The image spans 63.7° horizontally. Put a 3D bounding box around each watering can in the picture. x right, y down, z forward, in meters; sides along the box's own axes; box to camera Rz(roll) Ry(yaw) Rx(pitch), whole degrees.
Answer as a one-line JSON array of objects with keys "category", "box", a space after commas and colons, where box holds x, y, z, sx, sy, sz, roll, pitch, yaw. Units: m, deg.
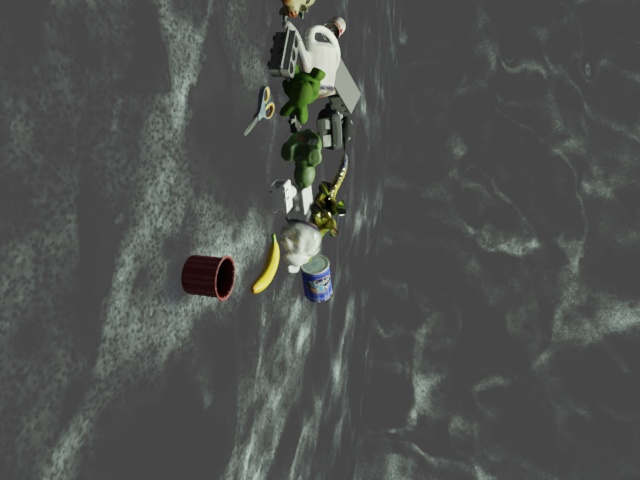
[{"category": "watering can", "box": [-0.026, -0.561, 1.613, 0.351, 0.104, 0.222, -20, 115, -59]}]

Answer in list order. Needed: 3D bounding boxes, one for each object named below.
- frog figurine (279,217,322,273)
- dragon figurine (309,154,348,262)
[{"category": "frog figurine", "box": [-0.069, 0.021, 1.584, 0.136, 0.122, 0.161, 28, 73, -38]}, {"category": "dragon figurine", "box": [0.006, -0.092, 1.820, 0.419, 0.122, 0.238, -68, -171, -29]}]
